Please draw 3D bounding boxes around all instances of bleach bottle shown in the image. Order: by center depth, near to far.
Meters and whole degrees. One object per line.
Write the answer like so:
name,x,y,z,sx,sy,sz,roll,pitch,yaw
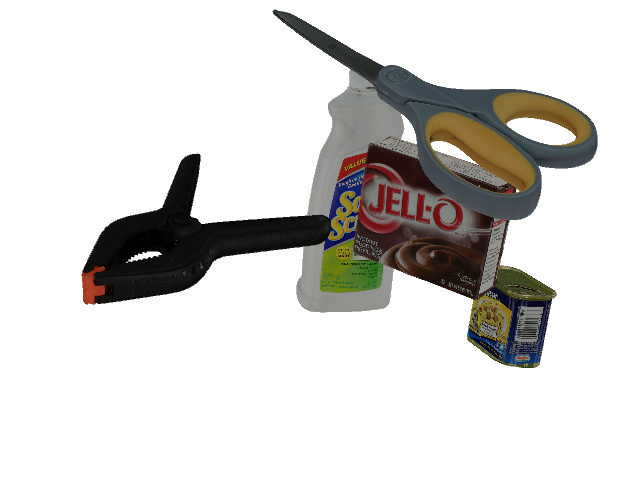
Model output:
bleach bottle,0.030,-0.052,1.079,0.102,0.251,0.068,-1,24,-8

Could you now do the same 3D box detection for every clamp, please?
clamp,-0.118,-0.008,0.878,0.209,0.036,0.165,-26,44,-37

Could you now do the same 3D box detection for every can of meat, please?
can of meat,0.204,0.082,1.156,0.057,0.084,0.102,2,16,-22

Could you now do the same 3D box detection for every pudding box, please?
pudding box,0.083,-0.018,0.793,0.114,0.090,0.039,20,28,27

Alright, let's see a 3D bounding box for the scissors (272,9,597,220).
scissors,0.059,-0.078,0.538,0.096,0.016,0.202,-16,45,-20
